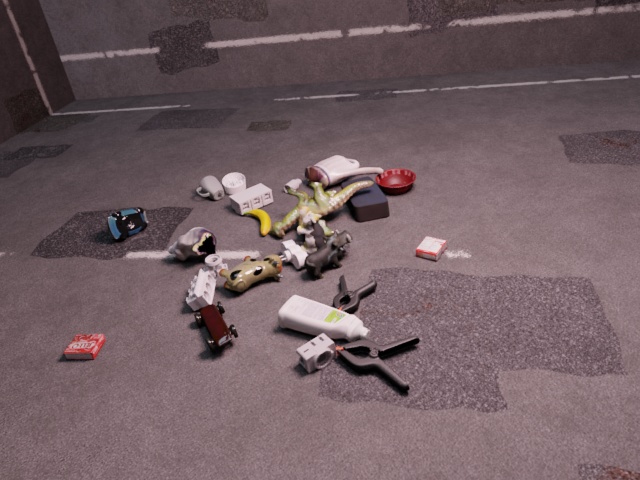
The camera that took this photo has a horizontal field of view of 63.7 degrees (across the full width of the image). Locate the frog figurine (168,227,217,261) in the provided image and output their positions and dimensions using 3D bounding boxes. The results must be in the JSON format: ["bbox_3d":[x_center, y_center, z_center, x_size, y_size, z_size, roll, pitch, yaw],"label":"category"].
[{"bbox_3d":[-0.447,0.014,1.804,0.159,0.123,0.137,4,0,34],"label":"frog figurine"}]

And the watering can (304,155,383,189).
[{"bbox_3d":[0.080,-0.284,2.144,0.227,0.102,0.350,-29,30,-28],"label":"watering can"}]

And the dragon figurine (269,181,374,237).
[{"bbox_3d":[0.006,-0.094,1.869,0.409,0.119,0.248,-11,55,10],"label":"dragon figurine"}]
